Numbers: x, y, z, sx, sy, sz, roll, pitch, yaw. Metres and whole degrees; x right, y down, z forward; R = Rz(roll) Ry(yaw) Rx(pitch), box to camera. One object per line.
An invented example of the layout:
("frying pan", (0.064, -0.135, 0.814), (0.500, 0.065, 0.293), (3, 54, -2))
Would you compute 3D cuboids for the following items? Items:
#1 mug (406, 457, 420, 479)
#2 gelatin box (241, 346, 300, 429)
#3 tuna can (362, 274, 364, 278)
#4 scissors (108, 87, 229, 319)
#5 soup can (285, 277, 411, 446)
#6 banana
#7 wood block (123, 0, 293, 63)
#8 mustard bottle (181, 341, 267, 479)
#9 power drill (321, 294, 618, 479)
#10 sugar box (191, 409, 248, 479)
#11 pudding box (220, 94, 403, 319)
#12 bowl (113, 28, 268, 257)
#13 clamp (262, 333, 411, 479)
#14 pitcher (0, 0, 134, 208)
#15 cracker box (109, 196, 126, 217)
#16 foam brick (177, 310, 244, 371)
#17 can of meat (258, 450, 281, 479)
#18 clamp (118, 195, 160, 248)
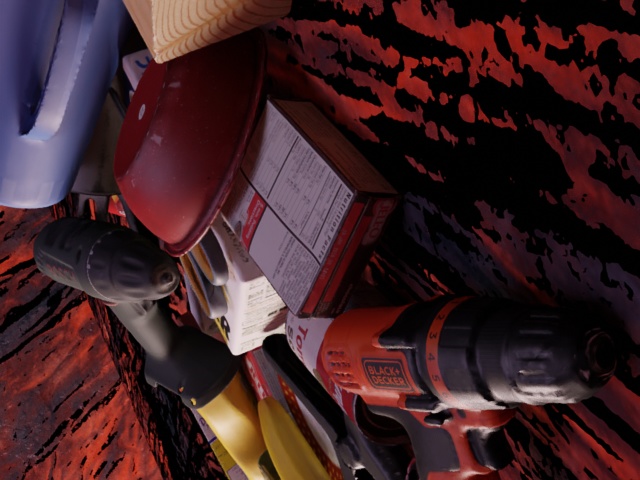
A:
("mug", (0.063, 0.202, 0.703), (0.081, 0.093, 0.117), (126, 146, -76))
("gelatin box", (-0.044, 0.144, 1.030), (0.089, 0.030, 0.073), (64, 163, 9))
("tuna can", (-0.005, 0.001, 0.718), (0.086, 0.033, 0.086), (56, 160, 32))
("scissors", (-0.112, -0.037, 0.796), (0.202, 0.016, 0.096), (66, 159, 3))
("soup can", (0.028, 0.069, 0.650), (0.102, 0.068, 0.068), (43, 151, 55))
("banana", (-0.003, 0.207, 0.914), (0.198, 0.037, 0.070), (38, 133, 55))
("wood block", (-0.098, -0.220, 0.615), (0.206, 0.090, 0.090), (61, 163, 18))
("mustard bottle", (-0.071, 0.199, 1.094), (0.191, 0.058, 0.096), (58, -176, -22))
("power drill", (0.090, 0.113, 0.516), (0.185, 0.057, 0.187), (-6, 108, 58))
("sugar box", (-0.080, 0.252, 1.214), (0.176, 0.048, 0.093), (57, -177, 36))
("pudding box", (-0.009, -0.021, 0.635), (0.114, 0.039, 0.090), (50, 124, 40))
("bowl", (-0.093, -0.073, 0.700), (0.162, 0.055, 0.162), (-49, 30, 42))
("clamp", (0.026, 0.148, 0.802), (0.210, 0.036, 0.165), (66, 156, -5))
("pitcher", (-0.219, -0.143, 0.838), (0.145, 0.149, 0.243), (31, 120, 13))
("cracker box", (-0.223, -0.133, 1.139), (0.164, 0.072, 0.213), (13, 125, 68))
("foam brick", (-0.117, 0.114, 1.174), (0.053, 0.051, 0.078), (44, 152, 52))
("can of meat", (-0.012, 0.245, 1.006), (0.102, 0.057, 0.084), (36, 150, 59))
("clamp", (-0.172, -0.067, 1.027), (0.120, 0.039, 0.171), (-29, 96, 32))
